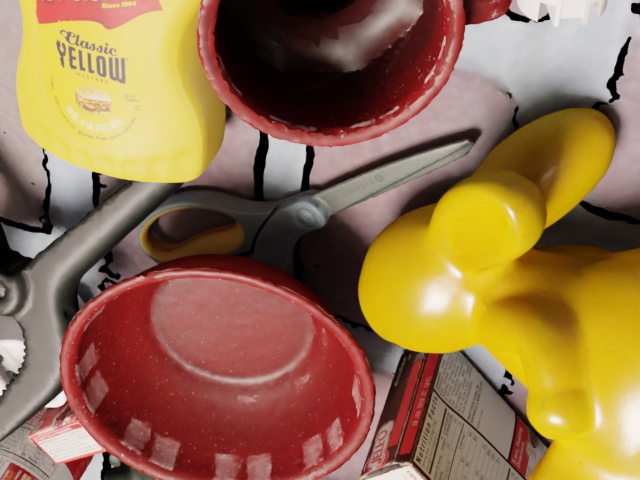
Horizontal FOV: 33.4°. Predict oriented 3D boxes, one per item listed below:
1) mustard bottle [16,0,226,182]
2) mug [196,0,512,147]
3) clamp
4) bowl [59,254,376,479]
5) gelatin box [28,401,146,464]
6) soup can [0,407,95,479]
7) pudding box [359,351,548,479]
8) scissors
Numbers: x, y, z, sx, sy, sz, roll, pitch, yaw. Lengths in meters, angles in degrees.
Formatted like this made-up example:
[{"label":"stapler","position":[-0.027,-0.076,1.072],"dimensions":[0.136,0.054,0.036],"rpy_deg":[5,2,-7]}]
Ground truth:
[{"label":"mustard bottle","position":[-0.087,-0.116,0.451],"dimensions":[0.096,0.058,0.192],"rpy_deg":[18,133,12]},{"label":"mug","position":[0.013,-0.096,0.398],"dimensions":[0.117,0.081,0.093],"rpy_deg":[-6,130,0]},{"label":"clamp","position":[-0.154,0.020,0.566],"dimensions":[0.165,0.036,0.210],"rpy_deg":[11,104,12]},{"label":"bowl","position":[-0.050,0.061,0.556],"dimensions":[0.162,0.055,0.162],"rpy_deg":[3,128,4]},{"label":"gelatin box","position":[-0.124,0.091,0.638],"dimensions":[0.089,0.073,0.030],"rpy_deg":[-21,118,37]},{"label":"soup can","position":[-0.190,0.146,0.695],"dimensions":[0.068,0.102,0.068],"rpy_deg":[12,132,14]},{"label":"pudding box","position":[0.077,0.122,0.562],"dimensions":[0.039,0.090,0.113],"rpy_deg":[-29,113,38]},{"label":"scissors","position":[-0.004,0.001,0.545],"dimensions":[0.202,0.016,0.096],"rpy_deg":[-6,127,28]}]
